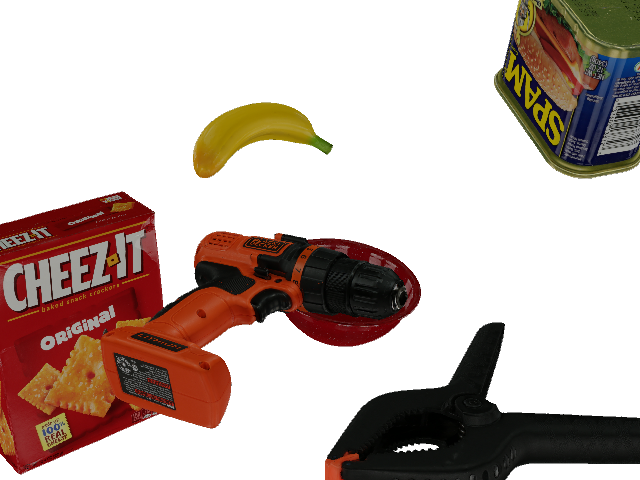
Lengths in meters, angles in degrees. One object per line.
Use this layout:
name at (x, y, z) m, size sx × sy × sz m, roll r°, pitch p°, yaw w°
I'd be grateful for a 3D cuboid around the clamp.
clamp at (0.085, 0.105, 0.626) m, size 0.209 × 0.036 × 0.165 m, roll -10°, pitch 25°, yaw -27°

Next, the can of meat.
can of meat at (0.143, -0.099, 0.582) m, size 0.057 × 0.084 × 0.102 m, roll -10°, pitch 48°, yaw -15°

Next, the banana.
banana at (-0.065, -0.103, 1.042) m, size 0.070 × 0.037 × 0.197 m, roll 42°, pitch 35°, yaw 23°

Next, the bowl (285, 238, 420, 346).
bowl at (0.021, 0.062, 1.116) m, size 0.162 × 0.055 × 0.162 m, roll 6°, pitch 31°, yaw -4°

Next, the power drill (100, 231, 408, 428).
power drill at (-0.052, 0.059, 0.780) m, size 0.185 × 0.057 × 0.187 m, roll 9°, pitch 31°, yaw 32°

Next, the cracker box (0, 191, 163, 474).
cracker box at (-0.224, 0.082, 0.967) m, size 0.163 × 0.214 × 0.072 m, roll -19°, pitch 30°, yaw -34°
